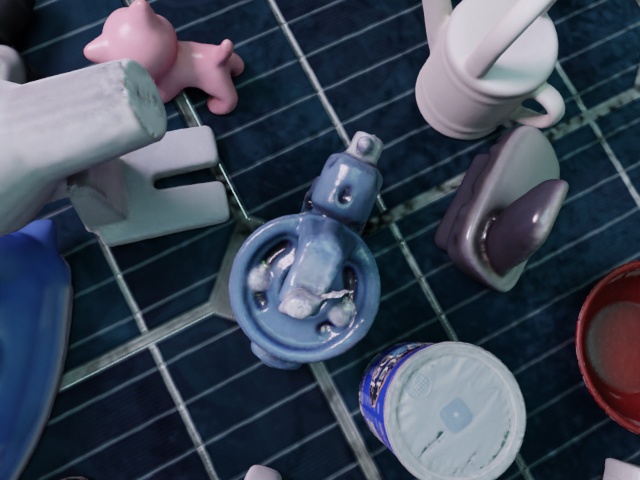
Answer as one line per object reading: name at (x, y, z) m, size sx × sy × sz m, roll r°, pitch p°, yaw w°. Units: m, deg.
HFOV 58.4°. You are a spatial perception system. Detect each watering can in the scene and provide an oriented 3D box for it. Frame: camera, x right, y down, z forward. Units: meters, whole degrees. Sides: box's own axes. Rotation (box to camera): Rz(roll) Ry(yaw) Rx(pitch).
watering can at (0.147, -0.171, 0.502) m, size 0.173 × 0.194 × 0.101 m, roll 25°, pitch 79°, yaw 0°

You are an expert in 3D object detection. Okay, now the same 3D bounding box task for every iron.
iron at (-0.280, 0.101, 0.448) m, size 0.118 × 0.141 × 0.258 m, roll 1°, pitch 80°, yaw -4°

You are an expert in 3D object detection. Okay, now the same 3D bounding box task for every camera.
camera at (-0.310, -0.181, 0.514) m, size 0.143 × 0.100 × 0.137 m, roll 29°, pitch 79°, yaw 1°

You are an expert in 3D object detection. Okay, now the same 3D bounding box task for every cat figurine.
cat figurine at (-0.137, -0.170, 0.518) m, size 0.128 × 0.117 × 0.067 m, roll 4°, pitch 80°, yaw -4°

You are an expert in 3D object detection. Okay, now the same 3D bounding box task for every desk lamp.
desk lamp at (-0.187, -0.065, 0.447) m, size 0.203 × 0.213 × 0.118 m, roll -13°, pitch 81°, yaw -6°

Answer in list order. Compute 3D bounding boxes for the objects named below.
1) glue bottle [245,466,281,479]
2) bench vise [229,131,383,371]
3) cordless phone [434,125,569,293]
glue bottle at (-0.053, 0.226, 0.429) m, size 0.037 × 0.173 × 0.078 m, roll 16°, pitch 79°, yaw -1°
bench vise at (-0.008, 0.000, 0.447) m, size 0.121 × 0.219 × 0.207 m, roll 6°, pitch 80°, yaw -3°
cordless phone at (0.178, -0.036, 0.486) m, size 0.094 × 0.185 × 0.148 m, roll 24°, pitch 79°, yaw 0°
